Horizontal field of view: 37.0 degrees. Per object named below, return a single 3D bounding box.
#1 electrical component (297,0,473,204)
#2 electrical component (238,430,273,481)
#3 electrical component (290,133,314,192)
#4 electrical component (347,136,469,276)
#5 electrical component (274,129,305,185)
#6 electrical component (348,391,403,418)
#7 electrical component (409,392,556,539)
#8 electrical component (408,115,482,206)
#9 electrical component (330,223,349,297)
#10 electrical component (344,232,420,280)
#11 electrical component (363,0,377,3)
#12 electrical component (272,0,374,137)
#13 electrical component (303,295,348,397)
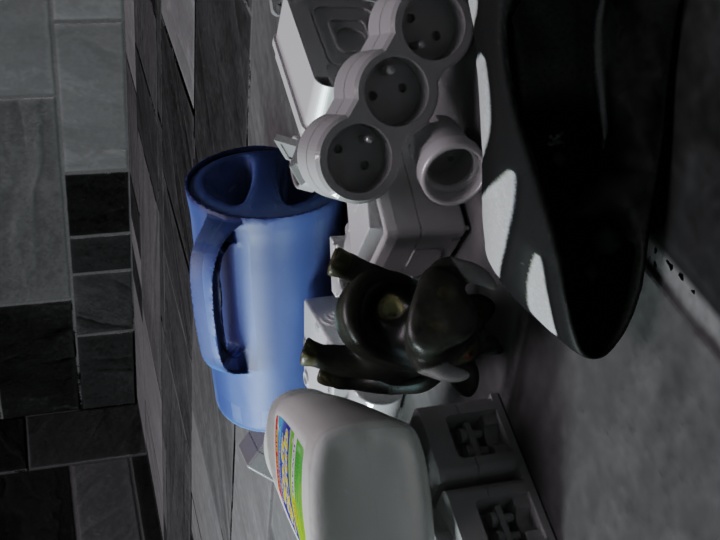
[{"bbox_3d":[0.009,-0.106,0.640,0.138,0.052,0.074,-61,21,-2],"label":"electrical component"},{"bbox_3d":[-0.058,0.166,1.023,0.075,0.083,0.047,-54,23,3],"label":"electrical component"},{"bbox_3d":[-0.024,-0.086,0.840,0.048,0.055,0.066,-117,27,-51],"label":"electrical component"},{"bbox_3d":[0.022,-0.049,0.687,0.061,0.061,0.096,115,146,-60],"label":"electrical component"},{"bbox_3d":[-0.017,-0.091,0.786,0.042,0.081,0.063,64,-136,-74],"label":"electrical component"},{"bbox_3d":[0.009,0.105,0.816,0.078,0.040,0.040,101,157,-44],"label":"electrical component"},{"bbox_3d":[0.051,0.175,0.662,0.186,0.060,0.105,103,155,-48],"label":"electrical component"},{"bbox_3d":[0.050,-0.065,0.628,0.046,0.040,0.040,-110,21,-55],"label":"electrical component"},{"bbox_3d":[0.000,0.000,0.808,0.055,0.048,0.066,-130,37,-75],"label":"electrical component"},{"bbox_3d":[0.021,-0.010,0.742,0.065,0.044,0.044,-152,58,-65],"label":"electrical component"},{"bbox_3d":[-0.003,-0.216,0.651,0.048,0.100,0.099,168,108,-70],"label":"electrical component"},{"bbox_3d":[-0.011,-0.139,0.742,0.057,0.078,0.113,107,152,-47],"label":"electrical component"},{"bbox_3d":[-0.013,0.075,0.877,0.099,0.048,0.099,-126,33,-58],"label":"electrical component"}]
